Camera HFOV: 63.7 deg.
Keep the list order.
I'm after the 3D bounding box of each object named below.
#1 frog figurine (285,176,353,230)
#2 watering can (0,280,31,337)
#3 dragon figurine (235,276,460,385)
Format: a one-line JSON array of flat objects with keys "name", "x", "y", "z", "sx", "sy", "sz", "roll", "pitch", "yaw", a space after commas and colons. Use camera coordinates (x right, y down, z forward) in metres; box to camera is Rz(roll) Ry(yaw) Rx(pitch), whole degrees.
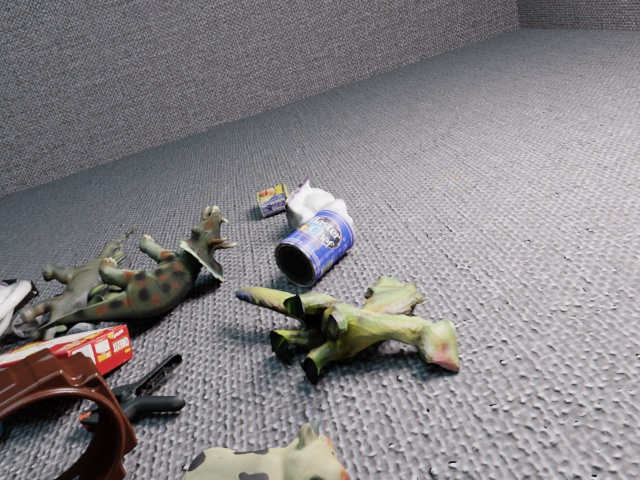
[{"name": "frog figurine", "x": 0.004, "y": -0.061, "z": 1.213, "sx": 0.160, "sy": 0.120, "sz": 0.139, "roll": 29, "pitch": 29, "yaw": 10}, {"name": "watering can", "x": -0.773, "y": 0.208, "z": 1.110, "sx": 0.351, "sy": 0.102, "sz": 0.225, "roll": -45, "pitch": 24, "yaw": -16}, {"name": "dragon figurine", "x": 0.049, "y": 0.113, "z": 0.835, "sx": 0.244, "sy": 0.120, "sz": 0.413, "roll": -12, "pitch": 21, "yaw": -32}]
